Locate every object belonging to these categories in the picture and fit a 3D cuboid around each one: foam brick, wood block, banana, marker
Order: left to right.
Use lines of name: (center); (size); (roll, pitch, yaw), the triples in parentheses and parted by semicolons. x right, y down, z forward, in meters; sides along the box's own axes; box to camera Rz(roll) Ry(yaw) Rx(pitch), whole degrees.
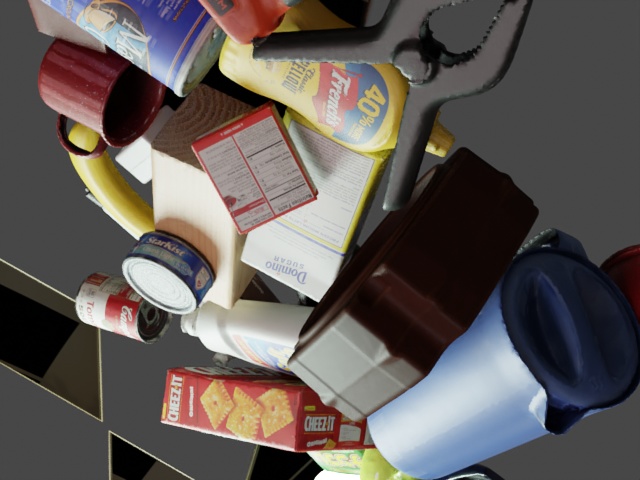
foam brick: (-0.203, -0.204, 0.917); (0.078, 0.053, 0.051); (21, 146, 19)
banana: (-0.215, -0.059, 1.132); (0.070, 0.037, 0.197); (9, 141, 36)
marker: (-0.215, -0.021, 1.198); (0.121, 0.020, 0.020); (42, 146, -14)
wood block: (-0.099, -0.036, 1.015); (0.091, 0.090, 0.206); (25, 147, 10)

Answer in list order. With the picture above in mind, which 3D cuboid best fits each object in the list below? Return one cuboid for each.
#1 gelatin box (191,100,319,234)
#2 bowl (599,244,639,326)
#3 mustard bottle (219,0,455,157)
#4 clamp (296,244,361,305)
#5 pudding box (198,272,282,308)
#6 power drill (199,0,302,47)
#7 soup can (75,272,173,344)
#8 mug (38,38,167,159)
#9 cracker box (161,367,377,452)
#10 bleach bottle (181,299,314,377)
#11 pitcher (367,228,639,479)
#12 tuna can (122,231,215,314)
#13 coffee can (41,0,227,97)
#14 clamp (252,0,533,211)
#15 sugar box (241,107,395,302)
gelatin box: (-0.052, -0.059, 0.878); (0.073, 0.030, 0.089); (-25, 105, 11)
bowl: (0.292, 0.076, 0.860); (0.162, 0.055, 0.162); (23, 147, 16)
mustard bottle: (0.020, -0.122, 0.827); (0.191, 0.058, 0.096); (32, 135, 1)
clamp: (-0.007, 0.001, 1.024); (0.120, 0.039, 0.171); (-16, 116, 38)
pudding box: (-0.106, 0.054, 1.184); (0.090, 0.039, 0.113); (-3, 134, 42)
power drill: (-0.022, -0.226, 0.696); (0.188, 0.057, 0.184); (-26, 110, 39)
soup can: (-0.241, 0.082, 1.312); (0.102, 0.068, 0.068); (13, 143, 29)
mug: (-0.202, -0.131, 0.963); (0.082, 0.093, 0.117); (27, 104, 19)
cracker box: (-0.047, 0.188, 1.206); (0.214, 0.072, 0.163); (3, 176, 42)
bleach bottle: (-0.029, 0.107, 1.118); (0.251, 0.068, 0.102); (7, 146, 25)
pitcher: (0.142, 0.106, 0.891); (0.145, 0.149, 0.243); (59, 142, 11)
tuna can: (-0.147, 0.033, 1.030); (0.086, 0.033, 0.086); (22, 146, 15)
coffee can: (-0.137, -0.192, 0.827); (0.140, 0.102, 0.103); (34, 148, -2)
clamp: (0.072, -0.118, 0.751); (0.210, 0.036, 0.164); (-26, 108, 33)
sugar box: (-0.004, -0.034, 0.935); (0.093, 0.048, 0.176); (28, 132, 9)
